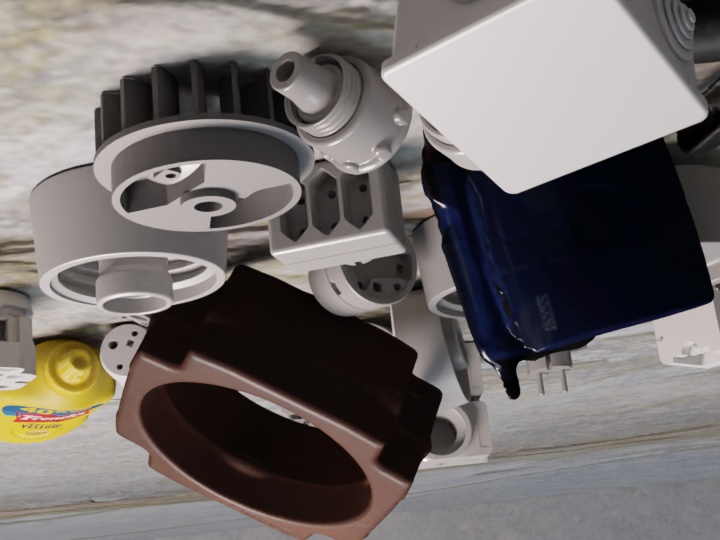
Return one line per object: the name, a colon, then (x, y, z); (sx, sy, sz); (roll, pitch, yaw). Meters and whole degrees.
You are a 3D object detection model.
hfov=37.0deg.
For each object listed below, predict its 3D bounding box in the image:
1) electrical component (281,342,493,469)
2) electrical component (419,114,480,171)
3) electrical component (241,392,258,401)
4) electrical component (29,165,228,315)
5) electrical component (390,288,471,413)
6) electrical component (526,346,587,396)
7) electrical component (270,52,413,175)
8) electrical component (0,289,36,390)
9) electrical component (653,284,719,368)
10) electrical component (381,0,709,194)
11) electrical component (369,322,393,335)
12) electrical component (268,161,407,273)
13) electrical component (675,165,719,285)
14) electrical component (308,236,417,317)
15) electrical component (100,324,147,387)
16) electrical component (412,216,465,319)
electrical component: (0.022, 0.131, 0.997); (0.186, 0.105, 0.060); (-6, 162, -1)
electrical component: (0.046, -0.071, 0.477); (0.043, 0.043, 0.062); (-16, 158, 28)
electrical component: (-0.089, 0.085, 0.902); (0.074, 0.052, 0.138); (-1, 161, -15)
electrical component: (-0.123, -0.010, 0.584); (0.108, 0.060, 0.108); (-6, 162, -2)
electrical component: (0.046, 0.063, 0.808); (0.064, 0.099, 0.099); (-16, 161, 11)
electrical component: (0.153, 0.065, 0.880); (0.066, 0.076, 0.047); (-9, 162, 10)
electrical component: (-0.011, -0.072, 0.457); (0.048, 0.048, 0.062); (-18, 152, 34)
electrical component: (-0.250, 0.047, 0.724); (0.058, 0.057, 0.078); (6, 158, -34)
electrical component: (0.237, 0.019, 0.744); (0.056, 0.089, 0.050); (8, 157, -37)
electrical component: (0.069, -0.083, 0.403); (0.100, 0.048, 0.100); (-21, 139, 35)
electrical component: (0.019, 0.094, 0.903); (0.099, 0.099, 0.064); (-19, 165, 34)
electrical component: (-0.007, -0.025, 0.594); (0.066, 0.047, 0.077); (-11, 162, 14)
electrical component: (0.172, -0.026, 0.630); (0.108, 0.060, 0.108); (-5, 163, -2)
electrical component: (0.000, 0.000, 0.667); (0.055, 0.055, 0.047); (4, 163, -29)
electrical component: (-0.175, 0.069, 0.837); (0.045, 0.045, 0.055); (-6, 162, -1)
electrical component: (0.090, 0.001, 0.688); (0.108, 0.060, 0.108); (-6, 162, -2)
